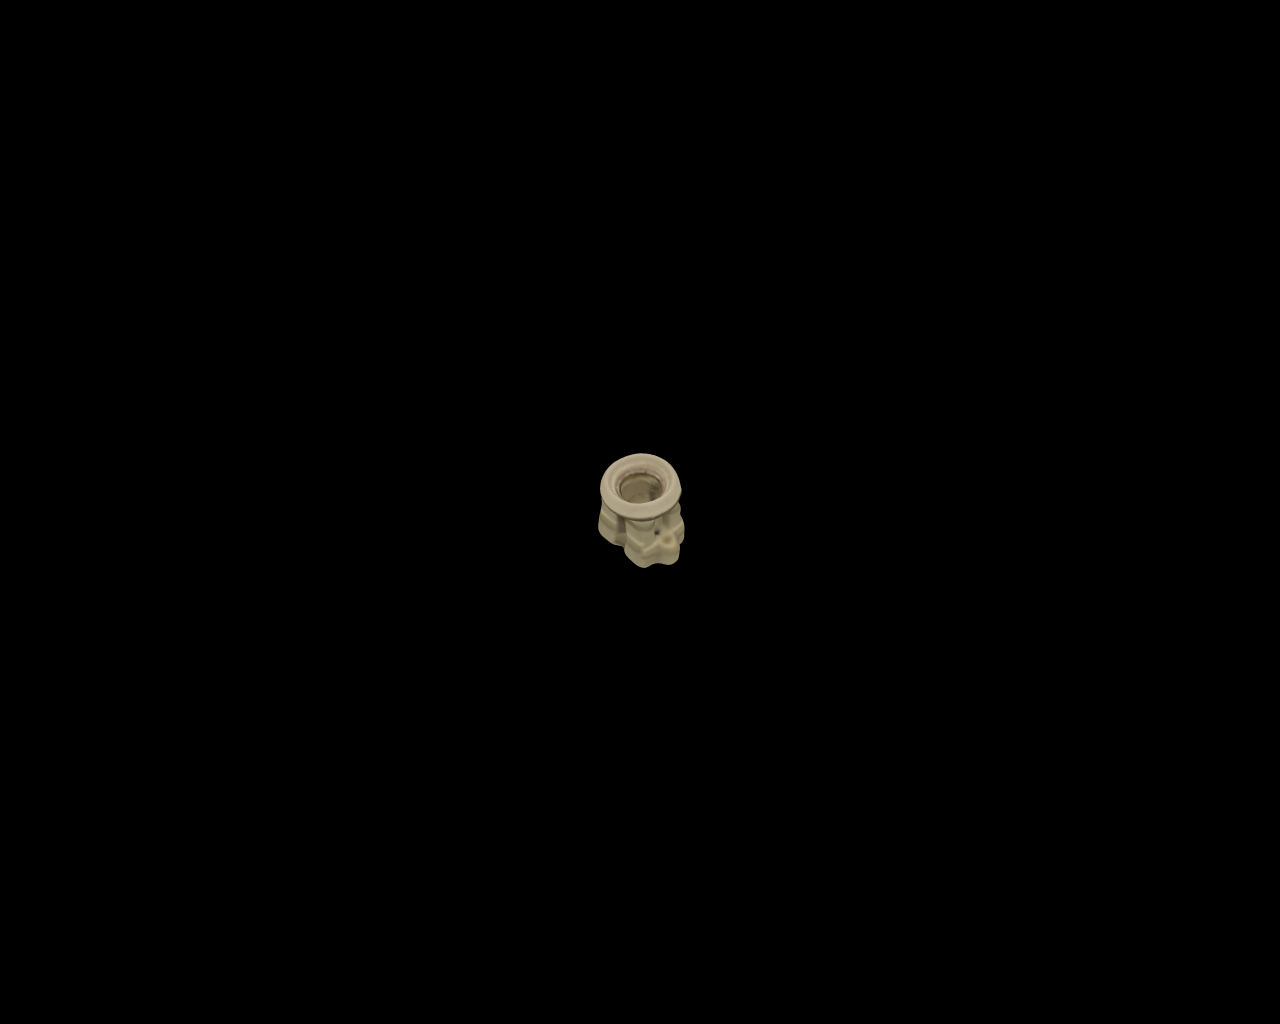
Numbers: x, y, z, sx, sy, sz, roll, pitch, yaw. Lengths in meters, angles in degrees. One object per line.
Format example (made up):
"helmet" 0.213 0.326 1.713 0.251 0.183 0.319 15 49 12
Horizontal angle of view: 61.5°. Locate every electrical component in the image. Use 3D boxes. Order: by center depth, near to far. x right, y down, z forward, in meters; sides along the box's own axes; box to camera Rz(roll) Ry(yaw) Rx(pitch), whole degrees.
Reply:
"electrical component" 0.001 -0.003 0.650 0.048 0.055 0.066 -36 58 -27
